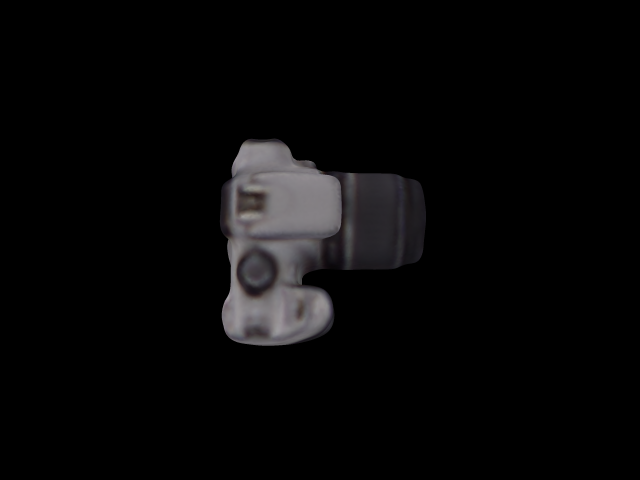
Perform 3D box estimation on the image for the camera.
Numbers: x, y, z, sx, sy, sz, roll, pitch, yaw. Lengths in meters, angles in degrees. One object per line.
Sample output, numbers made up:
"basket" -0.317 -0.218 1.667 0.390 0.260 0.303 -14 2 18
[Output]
"camera" 0.004 0.001 0.400 0.137 0.101 0.143 0 81 0
